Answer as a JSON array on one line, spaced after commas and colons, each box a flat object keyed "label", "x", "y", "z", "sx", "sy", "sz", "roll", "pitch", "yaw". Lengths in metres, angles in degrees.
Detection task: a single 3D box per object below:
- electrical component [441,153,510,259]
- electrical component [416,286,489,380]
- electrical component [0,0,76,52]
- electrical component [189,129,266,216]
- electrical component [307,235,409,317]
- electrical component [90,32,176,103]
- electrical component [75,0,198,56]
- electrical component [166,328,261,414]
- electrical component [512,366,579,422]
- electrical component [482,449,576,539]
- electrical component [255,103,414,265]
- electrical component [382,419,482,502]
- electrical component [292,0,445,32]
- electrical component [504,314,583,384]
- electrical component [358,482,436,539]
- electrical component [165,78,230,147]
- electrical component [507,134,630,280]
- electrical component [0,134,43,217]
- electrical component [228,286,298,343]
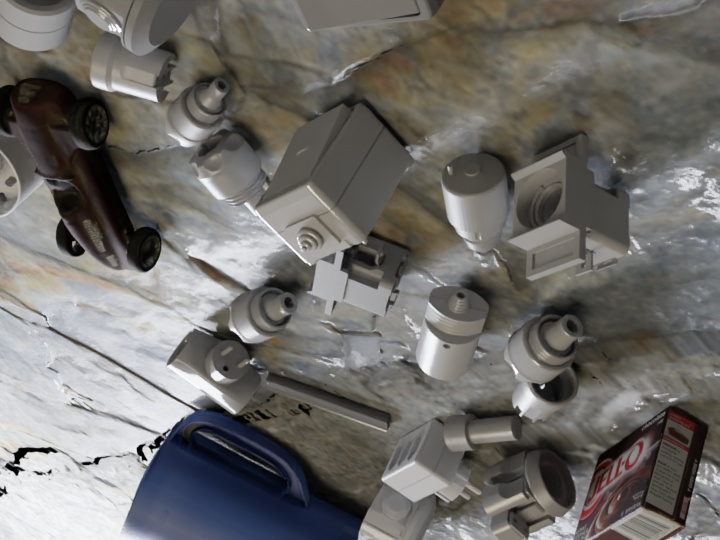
[{"label": "electrical component", "x": 0.075, "y": -0.038, "z": 0.682, "sx": 0.040, "sy": 0.040, "sz": 0.078, "roll": 11, "pitch": 141, "yaw": 23}, {"label": "electrical component", "x": 0.067, "y": 0.041, "z": 0.785, "sx": 0.043, "sy": 0.043, "sz": 0.081, "roll": 22, "pitch": 144, "yaw": 10}, {"label": "electrical component", "x": -0.254, "y": -0.190, "z": 0.707, "sx": 0.138, "sy": 0.052, "sz": 0.073, "roll": 32, "pitch": 145, "yaw": -5}, {"label": "electrical component", "x": -0.086, "y": -0.065, "z": 0.757, "sx": 0.043, "sy": 0.043, "sz": 0.062, "roll": -10, "pitch": 131, "yaw": 42}, {"label": "electrical component", "x": 0.000, "y": 0.000, "z": 0.781, "sx": 0.064, "sy": 0.042, "sz": 0.081, "roll": 22, "pitch": 145, "yaw": 6}, {"label": "electrical component", "x": -0.151, "y": -0.135, "z": 0.718, "sx": 0.046, "sy": 0.040, "sz": 0.040, "roll": 18, "pitch": 144, "yaw": 5}, {"label": "electrical component", "x": -0.125, "y": -0.169, "z": 0.623, "sx": 0.051, "sy": 0.080, "sz": 0.080, "roll": 34, "pitch": 145, "yaw": 2}, {"label": "electrical component", "x": -0.124, "y": 0.086, "z": 0.971, "sx": 0.077, "sy": 0.044, "sz": 0.079, "roll": 38, "pitch": 144, "yaw": -13}, {"label": "electrical component", "x": 0.137, "y": 0.090, "z": 0.803, "sx": 0.040, "sy": 0.040, "sz": 0.046, "roll": 26, "pitch": 151, "yaw": 3}, {"label": "electrical component", "x": 0.141, "y": 0.183, "z": 0.891, "sx": 0.057, "sy": 0.078, "sz": 0.058, "roll": -33, "pitch": 115, "yaw": 31}, {"label": "electrical component", "x": -0.021, "y": -0.052, "z": 0.681, "sx": 0.061, "sy": 0.096, "sz": 0.062, "roll": 45, "pitch": 142, "yaw": -21}, {"label": "electrical component", "x": 0.072, "y": 0.179, "z": 0.951, "sx": 0.077, "sy": 0.047, "sz": 0.066, "roll": 35, "pitch": 144, "yaw": -9}, {"label": "electrical component", "x": -0.004, "y": -0.164, "z": 0.560, "sx": 0.096, "sy": 0.061, "sz": 0.061, "roll": 3, "pitch": 137, "yaw": 32}, {"label": "electrical component", "x": 0.132, "y": 0.052, "z": 0.753, "sx": 0.043, "sy": 0.043, "sz": 0.062, "roll": 33, "pitch": 144, "yaw": -6}, {"label": "electrical component", "x": 0.036, "y": 0.239, "z": 1.025, "sx": 0.051, "sy": 0.080, "sz": 0.080, "roll": 25, "pitch": 145, "yaw": 15}, {"label": "electrical component", "x": -0.106, "y": -0.109, "z": 0.723, "sx": 0.035, "sy": 0.035, "sz": 0.061, "roll": 39, "pitch": 142, "yaw": -14}, {"label": "electrical component", "x": 0.125, "y": -0.032, "z": 0.632, "sx": 0.064, "sy": 0.081, "sz": 0.042, "roll": 22, "pitch": 152, "yaw": -32}, {"label": "electrical component", "x": -0.307, "y": -0.093, "z": 0.877, "sx": 0.099, "sy": 0.064, "sz": 0.099, "roll": 9, "pitch": 131, "yaw": 10}, {"label": "electrical component", "x": -0.076, "y": 0.034, "z": 0.874, "sx": 0.043, "sy": 0.043, "sz": 0.062, "roll": 44, "pitch": 141, "yaw": -21}]
